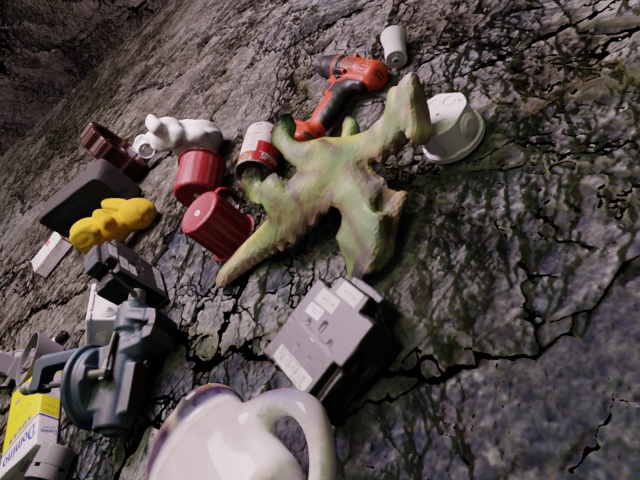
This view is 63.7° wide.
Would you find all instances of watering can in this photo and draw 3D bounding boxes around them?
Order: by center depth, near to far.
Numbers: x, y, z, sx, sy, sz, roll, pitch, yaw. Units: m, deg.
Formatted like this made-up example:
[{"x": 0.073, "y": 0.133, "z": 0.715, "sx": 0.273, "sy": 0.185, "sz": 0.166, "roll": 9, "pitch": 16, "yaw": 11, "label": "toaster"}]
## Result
[{"x": -0.104, "y": 0.286, "z": 0.471, "sx": 0.226, "sy": 0.103, "sz": 0.349, "roll": 22, "pitch": 83, "yaw": 53, "label": "watering can"}]

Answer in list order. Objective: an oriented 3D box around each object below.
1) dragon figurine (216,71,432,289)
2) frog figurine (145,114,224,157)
[{"x": 0.002, "y": -0.033, "z": 0.660, "sx": 0.405, "sy": 0.121, "sz": 0.247, "roll": -58, "pitch": 40, "yaw": 16, "label": "dragon figurine"}, {"x": -0.282, "y": -0.215, "z": 1.056, "sx": 0.123, "sy": 0.157, "sz": 0.139, "roll": -52, "pitch": 36, "yaw": -7, "label": "frog figurine"}]
